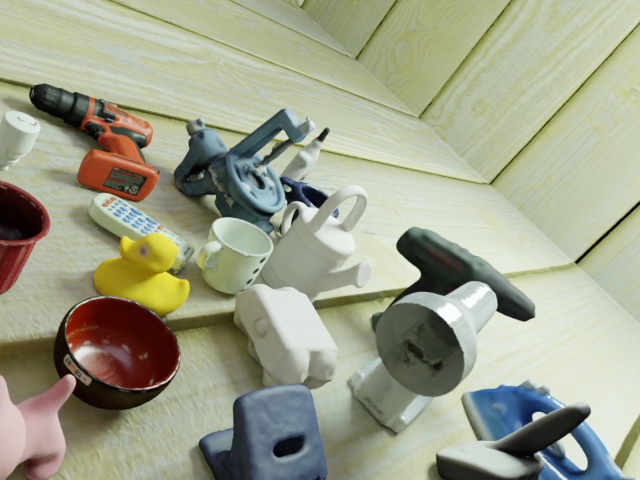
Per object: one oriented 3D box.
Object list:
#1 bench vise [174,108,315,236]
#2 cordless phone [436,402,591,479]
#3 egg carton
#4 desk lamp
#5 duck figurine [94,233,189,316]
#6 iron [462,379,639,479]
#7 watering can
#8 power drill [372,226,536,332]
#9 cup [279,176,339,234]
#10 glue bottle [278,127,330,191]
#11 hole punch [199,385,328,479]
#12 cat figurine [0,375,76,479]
[{"bbox_3d":[-0.118,-0.127,0.867,0.207,0.219,0.121,36,24,-5],"label":"bench vise"},{"bbox_3d":[0.253,0.263,0.739,0.148,0.185,0.094,8,38,-48],"label":"cordless phone"},{"bbox_3d":[-0.046,0.121,0.717,0.108,0.069,0.150,11,36,-46],"label":"egg carton"},{"bbox_3d":[0.134,0.145,0.747,0.117,0.213,0.204,46,25,17],"label":"desk lamp"},{"bbox_3d":[-0.191,0.033,0.651,0.105,0.086,0.077,26,27,-24],"label":"duck figurine"},{"bbox_3d":[0.334,0.296,0.847,0.119,0.141,0.257,8,38,-48],"label":"iron"},{"bbox_3d":[0.009,0.003,0.846,0.173,0.194,0.101,42,24,8],"label":"watering can"},{"bbox_3d":[0.189,0.099,0.909,0.229,0.208,0.076,45,25,15],"label":"power drill"},{"bbox_3d":[-0.039,-0.045,0.985,0.118,0.095,0.092,36,24,-6],"label":"cup"},{"bbox_3d":[-0.034,-0.138,1.059,0.037,0.173,0.078,40,24,5],"label":"glue bottle"},{"bbox_3d":[-0.042,0.203,0.552,0.109,0.091,0.101,6,39,-50],"label":"hole punch"},{"bbox_3d":[-0.222,0.134,0.392,0.067,0.117,0.128,42,24,10],"label":"cat figurine"}]
